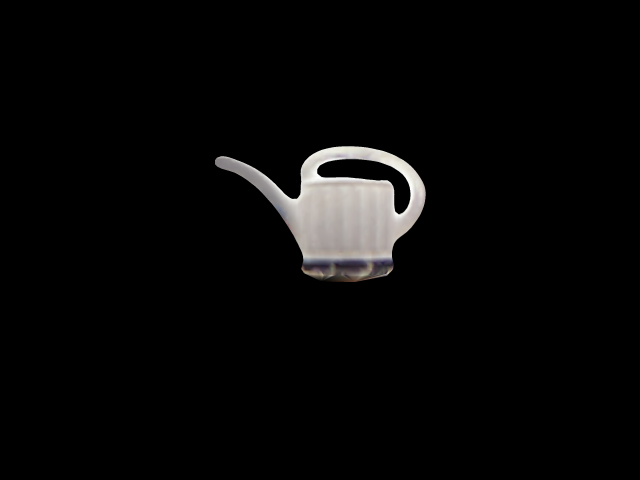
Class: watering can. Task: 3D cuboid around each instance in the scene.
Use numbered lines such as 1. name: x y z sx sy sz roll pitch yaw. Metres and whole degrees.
1. watering can: 0.003 -0.043 0.850 0.348 0.225 0.104 0 -2 -4
